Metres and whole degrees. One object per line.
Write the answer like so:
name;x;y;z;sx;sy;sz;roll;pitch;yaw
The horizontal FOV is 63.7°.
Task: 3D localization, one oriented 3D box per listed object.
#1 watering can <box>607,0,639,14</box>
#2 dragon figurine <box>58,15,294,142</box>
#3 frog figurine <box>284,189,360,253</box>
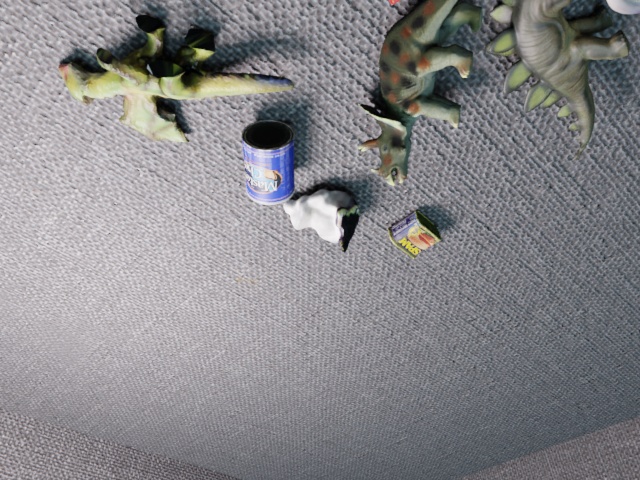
watering can;0.538;-0.484;0.721;0.224;0.106;0.341;10;117;-23
dragon figurine;-0.273;-0.265;0.950;0.409;0.125;0.238;14;151;-13
frog figurine;0.004;-0.059;1.163;0.160;0.124;0.134;21;154;30
